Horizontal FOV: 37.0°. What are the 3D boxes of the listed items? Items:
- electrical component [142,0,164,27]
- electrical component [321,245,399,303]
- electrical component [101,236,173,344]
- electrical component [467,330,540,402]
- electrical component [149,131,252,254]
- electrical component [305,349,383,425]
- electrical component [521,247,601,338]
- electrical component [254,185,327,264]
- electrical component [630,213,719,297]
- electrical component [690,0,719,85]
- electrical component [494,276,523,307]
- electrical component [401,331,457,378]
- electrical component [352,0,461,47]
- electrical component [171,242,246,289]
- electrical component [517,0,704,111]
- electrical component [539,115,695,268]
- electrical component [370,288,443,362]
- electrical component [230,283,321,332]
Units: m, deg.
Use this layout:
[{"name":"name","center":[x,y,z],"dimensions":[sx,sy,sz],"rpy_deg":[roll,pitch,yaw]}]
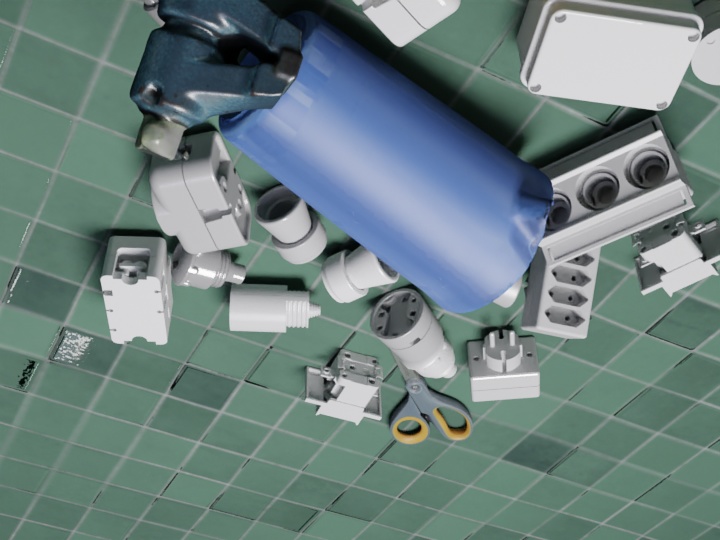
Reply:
[{"name":"electrical component","center":[-0.134,-0.192,0.738],"dimensions":[0.040,0.040,0.078],"rpy_deg":[-26,131,24]},{"name":"electrical component","center":[0.000,0.000,0.941],"dimensions":[0.055,0.045,0.045],"rpy_deg":[-25,132,25]},{"name":"electrical component","center":[-0.195,0.015,0.947],"dimensions":[0.050,0.055,0.089],"rpy_deg":[2,137,-2]},{"name":"electrical component","center":[0.137,0.083,1.029],"dimensions":[0.066,0.047,0.076],"rpy_deg":[-5,137,5]},{"name":"electrical component","center":[-0.131,-0.060,0.869],"dimensions":[0.059,0.053,0.095],"rpy_deg":[-10,136,10]},{"name":"electrical component","center":[-0.011,0.115,1.066],"dimensions":[0.081,0.042,0.063],"rpy_deg":[16,133,-17]},{"name":"electrical component","center":[0.169,0.016,0.945],"dimensions":[0.047,0.083,0.076],"rpy_deg":[12,174,-13]},{"name":"electrical component","center":[-0.057,-0.038,0.900],"dimensions":[0.045,0.045,0.055],"rpy_deg":[-16,135,16]},{"name":"electrical component","center":[0.270,-0.018,0.926],"dimensions":[0.081,0.042,0.064],"rpy_deg":[-29,126,26]},{"name":"electrical component","center":[0.300,-0.163,0.748],"dimensions":[0.138,0.073,0.052],"rpy_deg":[-15,135,15]},{"name":"electrical component","center":[0.109,0.006,0.948],"dimensions":[0.055,0.045,0.045],"rpy_deg":[14,135,-14]},{"name":"electrical component","center":[0.071,0.084,1.032],"dimensions":[0.048,0.048,0.062],"rpy_deg":[-24,139,23]},{"name":"electrical component","center":[0.023,-0.204,0.716],"dimensions":[0.059,0.053,0.095],"rpy_deg":[-29,130,27]},{"name":"electrical component","center":[-0.131,-0.004,0.938],"dimensions":[0.062,0.048,0.048],"rpy_deg":[17,135,-26]},{"name":"electrical component","center":[0.174,-0.163,0.759],"dimensions":[0.113,0.057,0.078],"rpy_deg":[6,136,-7]},{"name":"electrical component","center":[0.198,-0.059,0.860],"dimensions":[0.121,0.078,0.063],"rpy_deg":[-25,161,24]},{"name":"electrical component","center":[0.044,0.052,0.991],"dimensions":[0.055,0.055,0.047],"rpy_deg":[-21,137,20]},{"name":"electrical component","center":[-0.076,0.035,0.978],"dimensions":[0.081,0.043,0.043],"rpy_deg":[2,137,-2]}]
